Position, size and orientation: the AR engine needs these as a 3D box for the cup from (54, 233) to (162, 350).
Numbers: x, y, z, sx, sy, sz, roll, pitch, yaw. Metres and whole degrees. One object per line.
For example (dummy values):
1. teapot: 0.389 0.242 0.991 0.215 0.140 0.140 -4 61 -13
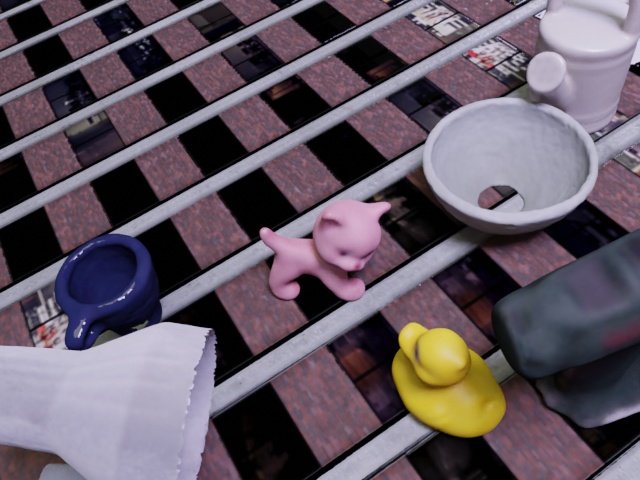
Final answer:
1. cup: -0.196 0.066 0.552 0.091 0.095 0.118 4 55 14

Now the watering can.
1. watering can: 0.278 -0.207 0.599 0.100 0.194 0.173 12 57 19

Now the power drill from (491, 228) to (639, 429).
1. power drill: 0.232 0.054 0.408 0.229 0.209 0.075 -19 53 -3

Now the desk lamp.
1. desk lamp: -0.156 0.140 0.417 0.203 0.214 0.118 -1 54 10

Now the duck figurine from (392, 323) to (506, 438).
1. duck figurine: 0.104 0.108 0.470 0.078 0.086 0.104 -42 57 -19

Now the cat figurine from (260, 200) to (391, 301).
1. cat figurine: 0.005 0.002 0.547 0.127 0.118 0.067 -2 54 10

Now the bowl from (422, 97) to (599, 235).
1. bowl: 0.188 -0.064 0.587 0.167 0.075 0.167 -5 54 7
